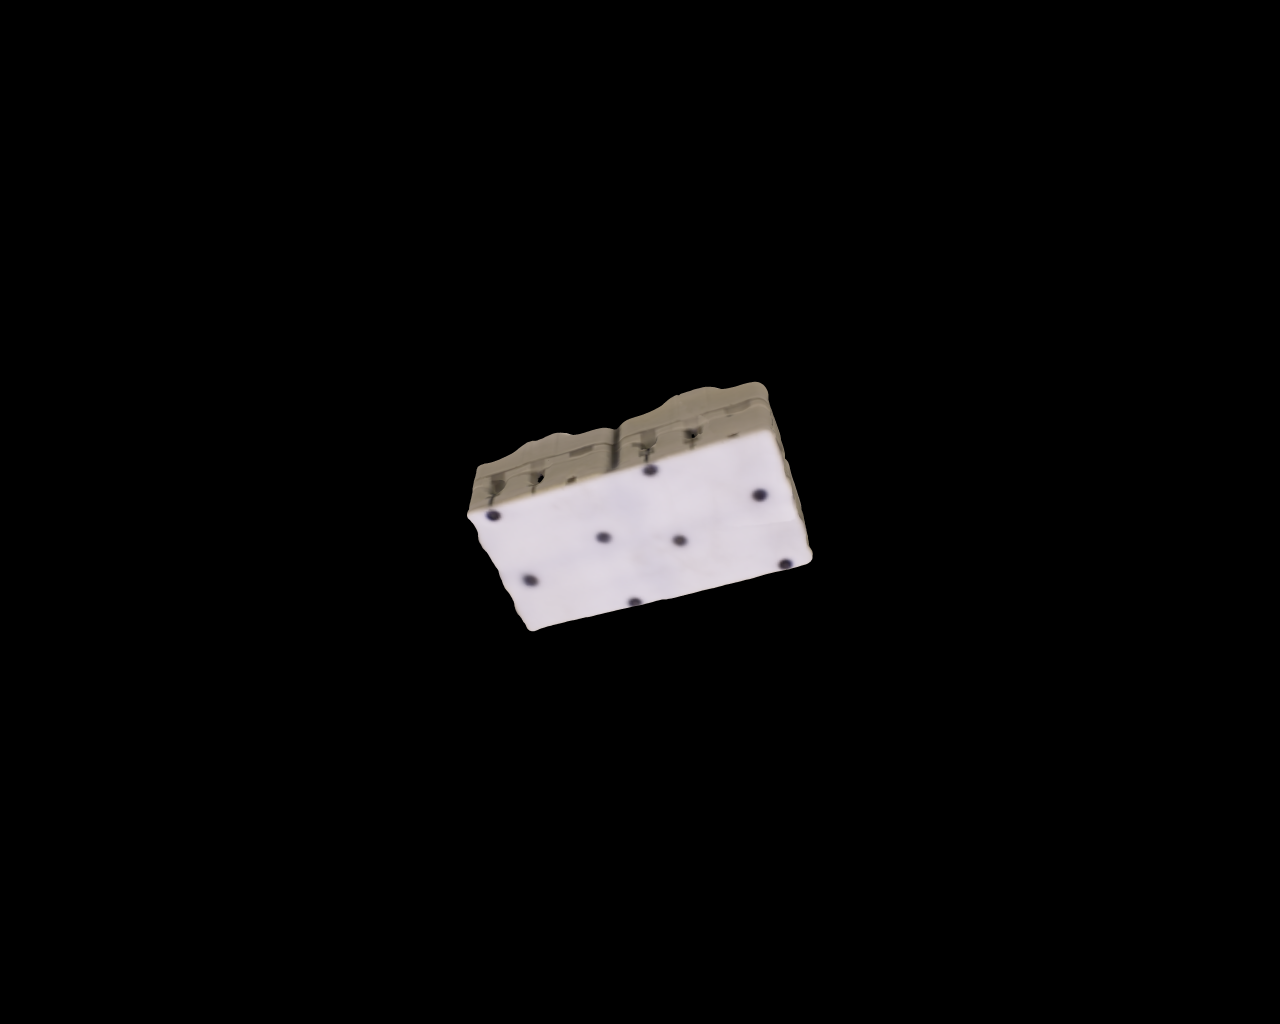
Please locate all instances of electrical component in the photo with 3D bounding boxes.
[{"bbox_3d":[0.001,-0.003,0.650,0.186,0.105,0.060,-15,36,11],"label":"electrical component"}]
